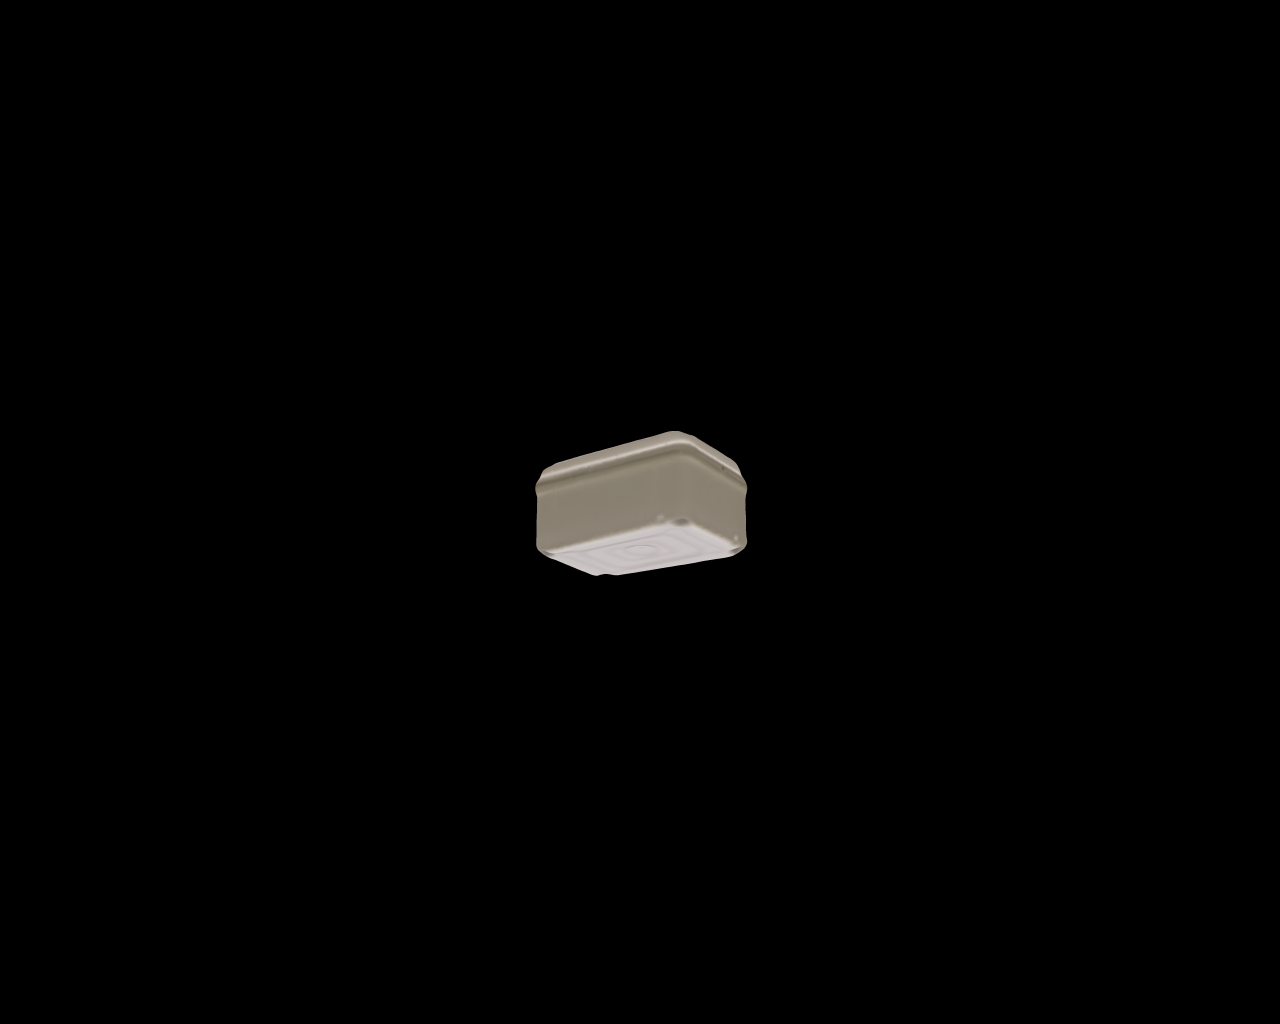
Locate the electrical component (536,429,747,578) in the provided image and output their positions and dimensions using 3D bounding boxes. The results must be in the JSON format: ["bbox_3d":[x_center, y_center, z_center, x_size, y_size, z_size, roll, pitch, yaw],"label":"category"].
[{"bbox_3d":[0.001,-0.003,0.650,0.113,0.057,0.078,-12,-23,31],"label":"electrical component"}]
